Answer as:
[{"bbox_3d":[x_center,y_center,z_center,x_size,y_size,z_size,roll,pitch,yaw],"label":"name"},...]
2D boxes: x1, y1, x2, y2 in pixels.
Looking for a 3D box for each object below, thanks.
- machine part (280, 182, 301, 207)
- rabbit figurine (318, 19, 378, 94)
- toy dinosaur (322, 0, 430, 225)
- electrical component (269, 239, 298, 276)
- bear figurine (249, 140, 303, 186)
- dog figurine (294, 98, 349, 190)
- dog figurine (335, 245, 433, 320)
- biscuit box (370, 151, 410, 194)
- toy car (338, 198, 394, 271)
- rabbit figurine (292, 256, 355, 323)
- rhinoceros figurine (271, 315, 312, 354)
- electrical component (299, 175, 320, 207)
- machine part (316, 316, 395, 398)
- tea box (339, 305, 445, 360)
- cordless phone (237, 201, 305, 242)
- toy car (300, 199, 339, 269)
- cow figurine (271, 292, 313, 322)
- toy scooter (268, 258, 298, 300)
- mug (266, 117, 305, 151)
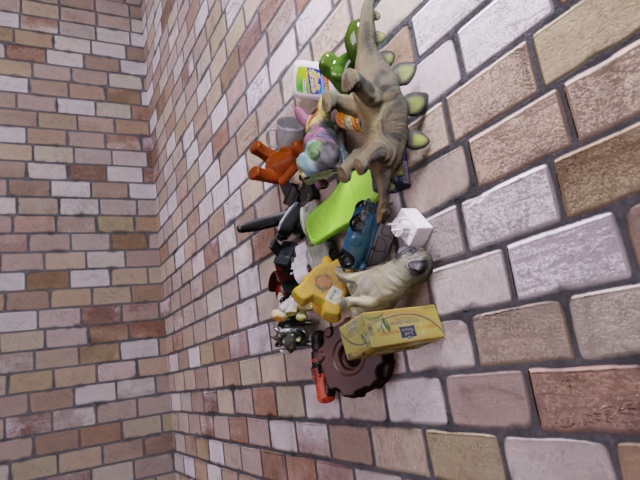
[{"bbox_3d":[-0.094,-0.150,1.553,0.139,0.039,0.084,61,146,38],"label":"machine part"},{"bbox_3d":[0.075,-0.371,1.118,0.170,0.121,0.159,101,148,-70],"label":"rabbit figurine"},{"bbox_3d":[0.107,-0.263,1.015,0.105,0.198,0.470,1,99,54],"label":"toy dinosaur"},{"bbox_3d":[-0.089,0.039,1.447,0.048,0.119,0.075,7,58,28],"label":"electrical component"},{"bbox_3d":[-0.078,-0.216,1.394,0.196,0.132,0.120,-21,59,43],"label":"bear figurine"},{"bbox_3d":[-0.005,-0.236,1.255,0.108,0.191,0.219,-21,76,18],"label":"dog figurine"},{"bbox_3d":[0.144,0.099,1.069,0.172,0.191,0.121,51,-155,-58],"label":"dog figurine"},{"bbox_3d":[0.138,-0.198,1.113,0.063,0.059,0.202,-18,75,59],"label":"biscuit box"},{"bbox_3d":[0.104,-0.002,1.137,0.109,0.103,0.161,-67,-4,-57],"label":"toy car"},{"bbox_3d":[0.011,0.115,1.253,0.173,0.122,0.162,89,-160,-63],"label":"rabbit figurine"},{"bbox_3d":[-0.076,0.246,1.428,0.190,0.112,0.073,-149,61,-80],"label":"rhinoceros figurine"},{"bbox_3d":[-0.033,-0.132,1.435,0.078,0.045,0.102,-21,73,58],"label":"electrical component"},{"bbox_3d":[0.076,0.254,1.174,0.179,0.056,0.179,-12,68,33],"label":"machine part"},{"bbox_3d":[0.135,0.173,1.015,0.098,0.169,0.068,-44,54,51],"label":"tea box"},{"bbox_3d":[-0.133,-0.035,1.450,0.146,0.184,0.088,130,126,-76],"label":"cordless phone"},{"bbox_3d":[-0.003,-0.004,1.359,0.073,0.056,0.202,-29,64,42],"label":"toy car"},{"bbox_3d":[-0.056,0.157,1.401,0.167,0.068,0.098,-16,55,25],"label":"cow figurine"},{"bbox_3d":[-0.105,0.134,1.542,0.135,0.075,0.184,-63,37,41],"label":"toy scooter"},{"bbox_3d":[-0.096,-0.276,1.491,0.081,0.109,0.107,-121,29,-43],"label":"mug"}]
